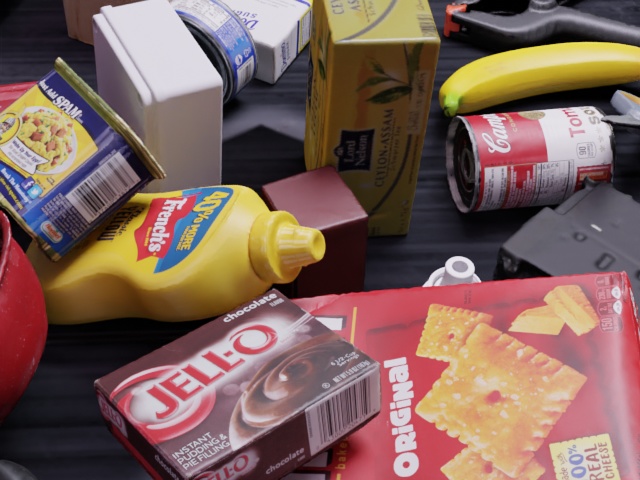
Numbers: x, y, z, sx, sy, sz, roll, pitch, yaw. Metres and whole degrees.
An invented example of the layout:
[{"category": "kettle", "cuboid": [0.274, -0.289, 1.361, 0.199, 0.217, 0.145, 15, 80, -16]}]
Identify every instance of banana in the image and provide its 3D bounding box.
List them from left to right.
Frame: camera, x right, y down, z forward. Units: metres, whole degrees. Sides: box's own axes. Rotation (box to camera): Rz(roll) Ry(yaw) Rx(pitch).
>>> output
[{"category": "banana", "cuboid": [0.169, -0.125, 0.831, 0.197, 0.037, 0.070, -16, 38, -18]}]

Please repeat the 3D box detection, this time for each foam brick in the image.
[{"category": "foam brick", "cuboid": [-0.004, 0.001, 0.681, 0.051, 0.078, 0.053, -18, 51, -17]}]

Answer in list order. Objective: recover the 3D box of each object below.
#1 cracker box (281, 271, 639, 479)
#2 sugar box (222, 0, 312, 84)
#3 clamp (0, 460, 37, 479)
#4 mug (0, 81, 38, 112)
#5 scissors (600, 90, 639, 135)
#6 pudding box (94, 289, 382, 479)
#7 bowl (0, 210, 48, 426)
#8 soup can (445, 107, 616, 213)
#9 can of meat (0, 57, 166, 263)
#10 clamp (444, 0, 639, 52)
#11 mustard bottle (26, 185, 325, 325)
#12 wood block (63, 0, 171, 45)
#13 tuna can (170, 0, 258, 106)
[{"category": "cracker box", "cuboid": [0.064, 0.101, 0.561, 0.214, 0.072, 0.164, -5, 45, 14]}, {"category": "sugar box", "cuboid": [-0.038, -0.208, 0.899, 0.093, 0.048, 0.176, 22, 53, 16]}, {"category": "clamp", "cuboid": [-0.153, 0.174, 0.521, 0.210, 0.036, 0.164, 10, 64, 26]}, {"category": "mug", "cuboid": [-0.206, -0.068, 0.737, 0.081, 0.093, 0.117, -7, 15, -6]}, {"category": "scissors", "cuboid": [0.237, -0.073, 0.740, 0.096, 0.016, 0.201, 32, 20, 5]}, {"category": "pudding box", "cuboid": [-0.039, 0.077, 0.521, 0.113, 0.039, 0.090, -25, 37, -29]}, {"category": "bowl", "cuboid": [-0.202, 0.065, 0.594, 0.055, 0.162, 0.162, 37, 38, -30]}, {"category": "soup can", "cuboid": [0.147, -0.057, 0.750, 0.102, 0.068, 0.068, -6, 47, -9]}, {"category": "can of meat", "cuboid": [-0.155, -0.047, 0.635, 0.084, 0.057, 0.102, -41, 54, -8]}, {"category": "clamp", "cuboid": [0.189, -0.201, 0.907, 0.171, 0.039, 0.120, 1, 46, -1]}, {"category": "mustard bottle", "cuboid": [-0.083, 0.007, 0.636, 0.192, 0.058, 0.096, -2, 37, 30]}, {"category": "wood block", "cuboid": [-0.148, -0.253, 0.825, 0.090, 0.206, 0.090, 21, 49, 16]}, {"category": "tuna can", "cuboid": [-0.091, -0.142, 0.806, 0.086, 0.086, 0.033, 25, 52, 20]}]
